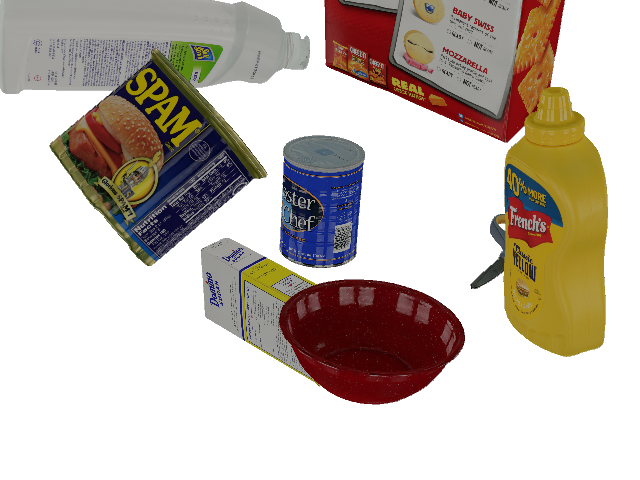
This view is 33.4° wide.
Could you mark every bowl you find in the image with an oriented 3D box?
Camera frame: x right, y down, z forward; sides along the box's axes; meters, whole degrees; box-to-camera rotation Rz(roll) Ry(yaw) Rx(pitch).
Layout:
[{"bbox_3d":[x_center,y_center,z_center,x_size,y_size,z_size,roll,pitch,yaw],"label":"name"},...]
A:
[{"bbox_3d":[0.043,0.095,0.934,0.162,0.055,0.162,4,26,-2],"label":"bowl"}]

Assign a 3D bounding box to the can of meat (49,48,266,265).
[{"bbox_3d":[-0.094,-0.047,0.601,0.102,0.084,0.057,47,-3,38],"label":"can of meat"}]

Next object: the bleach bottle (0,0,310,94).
[{"bbox_3d":[-0.135,-0.161,0.885,0.250,0.068,0.103,2,-27,-15],"label":"bleach bottle"}]

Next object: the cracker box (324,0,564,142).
[{"bbox_3d":[0.085,-0.194,0.732,0.164,0.214,0.072,28,51,27],"label":"cracker box"}]

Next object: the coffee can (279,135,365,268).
[{"bbox_3d":[0.001,-0.050,1.362,0.103,0.140,0.103,3,28,-2],"label":"coffee can"}]

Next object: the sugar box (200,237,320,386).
[{"bbox_3d":[-0.050,0.071,1.112,0.048,0.093,0.176,-27,41,-36],"label":"sugar box"}]

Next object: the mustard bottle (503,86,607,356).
[{"bbox_3d":[0.169,-0.018,0.773,0.058,0.192,0.096,-13,28,-15],"label":"mustard bottle"}]

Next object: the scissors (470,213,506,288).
[{"bbox_3d":[0.190,0.008,1.138,0.201,0.016,0.096,-12,38,-44],"label":"scissors"}]
